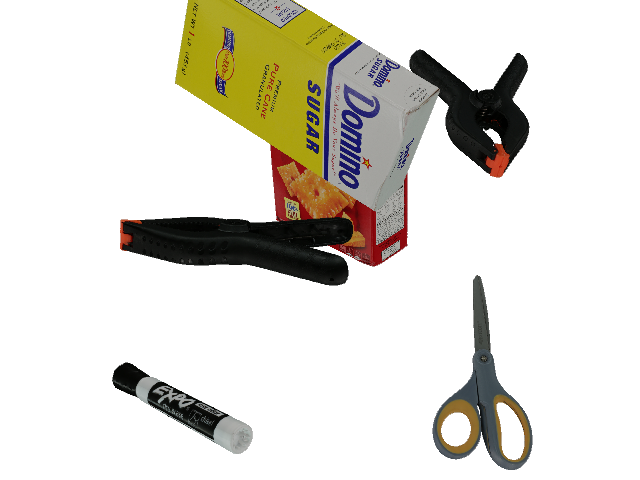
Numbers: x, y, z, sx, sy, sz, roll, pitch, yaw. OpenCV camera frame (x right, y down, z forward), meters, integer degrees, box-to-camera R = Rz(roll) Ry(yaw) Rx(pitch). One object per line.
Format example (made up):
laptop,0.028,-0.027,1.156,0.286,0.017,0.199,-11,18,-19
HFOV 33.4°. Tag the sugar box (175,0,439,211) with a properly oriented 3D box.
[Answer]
sugar box,-0.014,-0.104,0.721,0.176,0.093,0.048,35,49,16

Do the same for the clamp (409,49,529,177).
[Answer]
clamp,0.146,-0.131,1.029,0.120,0.039,0.171,2,44,2

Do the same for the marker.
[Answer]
marker,-0.090,0.103,0.669,0.121,0.020,0.020,19,12,40

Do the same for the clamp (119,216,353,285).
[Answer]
clamp,-0.069,0.004,0.918,0.210,0.036,0.164,2,13,-4

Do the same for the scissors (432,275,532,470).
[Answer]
scissors,0.134,0.122,0.984,0.096,0.202,0.016,-10,-36,-9

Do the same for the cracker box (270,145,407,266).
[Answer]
cracker box,0.018,-0.094,1.232,0.164,0.214,0.072,27,46,35
